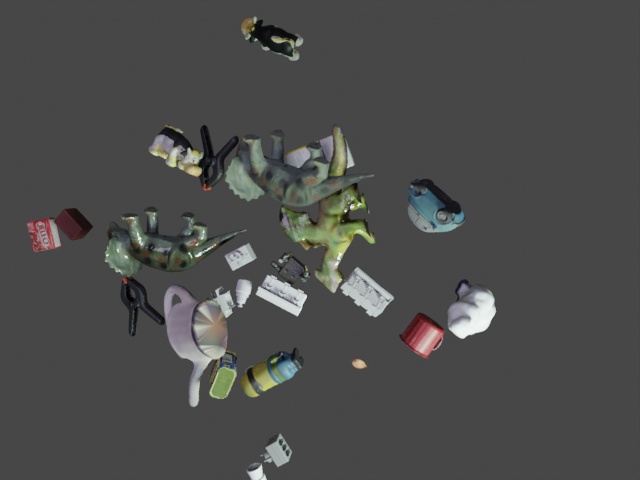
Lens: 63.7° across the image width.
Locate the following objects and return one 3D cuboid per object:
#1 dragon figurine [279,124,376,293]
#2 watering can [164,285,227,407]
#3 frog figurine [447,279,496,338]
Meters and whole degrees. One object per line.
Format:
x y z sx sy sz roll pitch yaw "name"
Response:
0.004 -0.066 1.313 0.242 0.123 0.408 -14 98 17 "dragon figurine"
-0.333 0.285 1.392 0.223 0.105 0.347 -13 92 44 "watering can"
0.372 0.180 1.259 0.123 0.161 0.136 38 102 0 "frog figurine"
